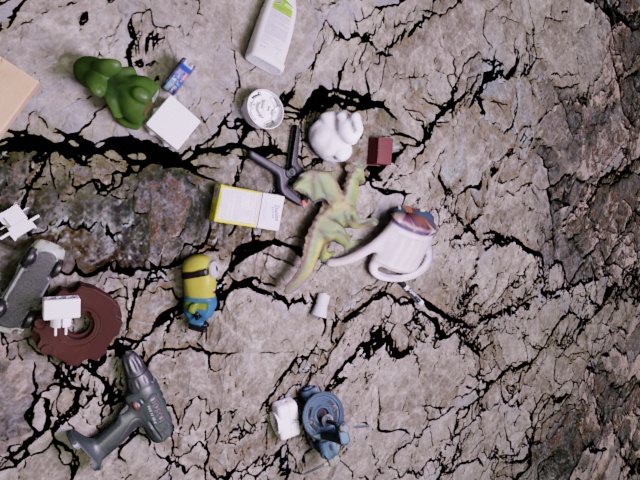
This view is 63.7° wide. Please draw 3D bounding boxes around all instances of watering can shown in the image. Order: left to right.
[{"bbox_3d":[0.199,0.019,1.463,0.347,0.106,0.221,10,114,-31],"label":"watering can"}]

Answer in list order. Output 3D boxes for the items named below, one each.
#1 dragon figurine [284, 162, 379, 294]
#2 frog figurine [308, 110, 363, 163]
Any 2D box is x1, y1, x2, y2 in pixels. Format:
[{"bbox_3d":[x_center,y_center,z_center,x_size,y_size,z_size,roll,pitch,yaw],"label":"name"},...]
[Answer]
[{"bbox_3d":[0.004,-0.068,1.358,0.416,0.121,0.241,-40,105,-31],"label":"dragon figurine"},{"bbox_3d":[0.047,-0.269,1.338,0.124,0.160,0.136,-21,105,-24],"label":"frog figurine"}]
